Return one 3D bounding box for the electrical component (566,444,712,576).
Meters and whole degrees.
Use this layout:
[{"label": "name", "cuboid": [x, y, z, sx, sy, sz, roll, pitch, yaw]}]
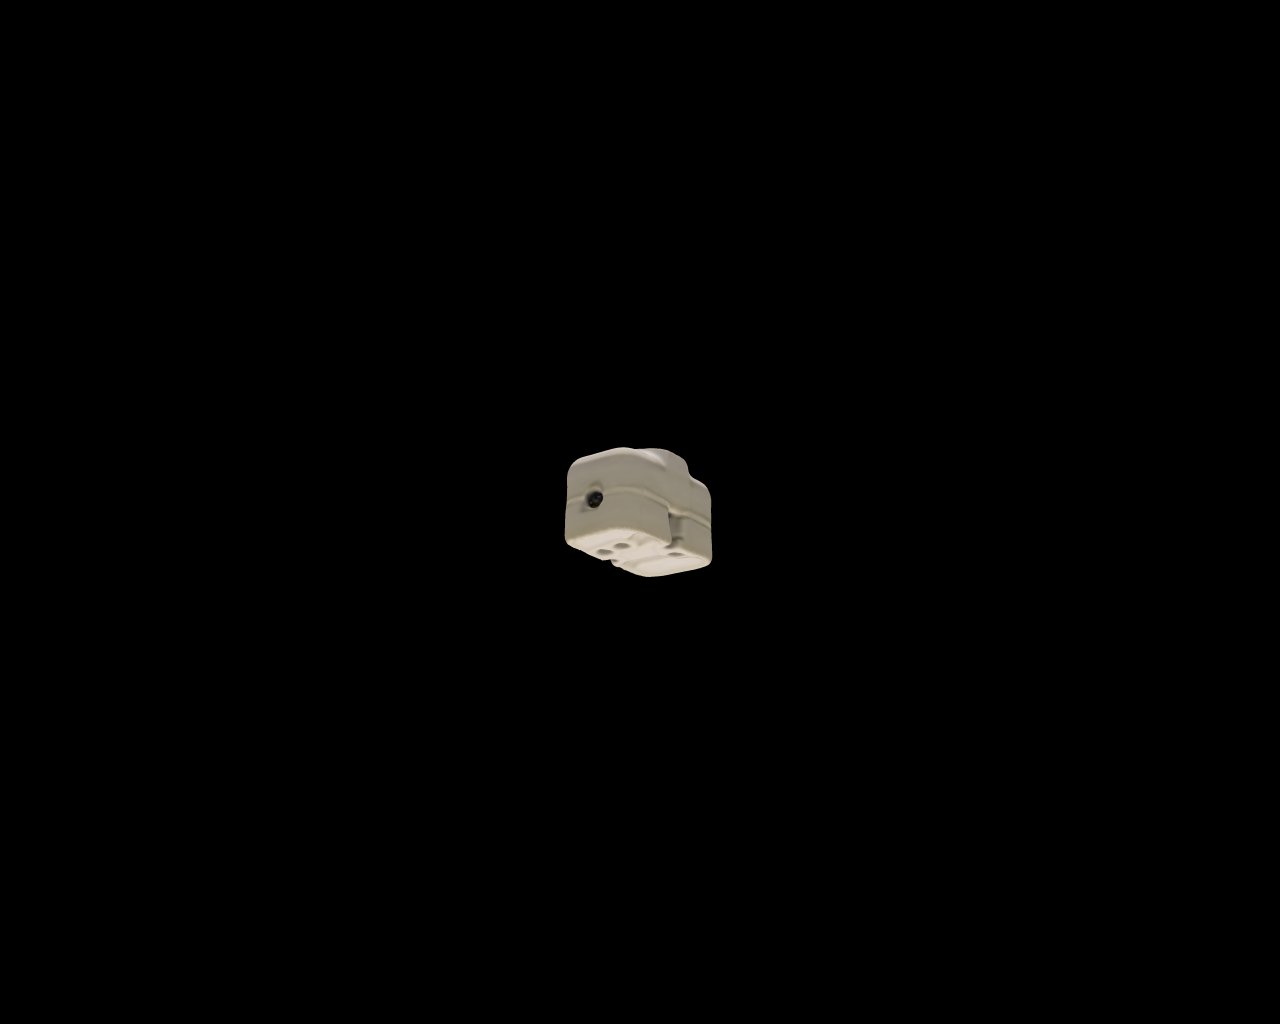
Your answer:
[{"label": "electrical component", "cuboid": [0.001, -0.003, 0.650, 0.053, 0.059, 0.095, -14, -24, 33]}]
